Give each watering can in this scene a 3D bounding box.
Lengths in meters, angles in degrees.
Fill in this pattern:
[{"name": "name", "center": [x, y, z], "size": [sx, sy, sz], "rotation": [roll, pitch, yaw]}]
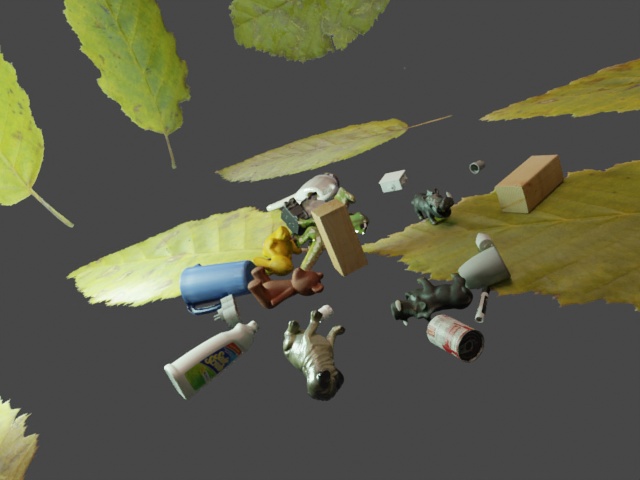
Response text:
[{"name": "watering can", "center": [-0.055, -0.200, 2.231], "size": [0.346, 0.102, 0.229], "rotation": [-6, 26, 35]}]

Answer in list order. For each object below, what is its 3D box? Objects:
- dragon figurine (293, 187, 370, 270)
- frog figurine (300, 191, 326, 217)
[{"name": "dragon figurine", "center": [0.047, -0.030, 1.723], "size": [0.241, 0.421, 0.120], "rotation": [-19, -52, 21]}, {"name": "frog figurine", "center": [0.006, -0.100, 1.987], "size": [0.161, 0.121, 0.138], "rotation": [35, 22, 19]}]
